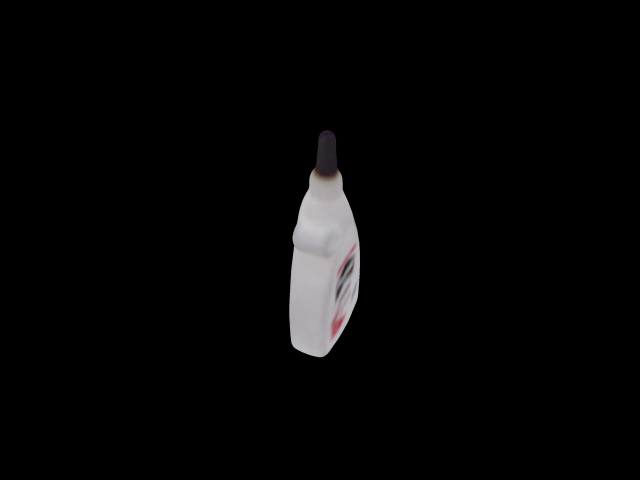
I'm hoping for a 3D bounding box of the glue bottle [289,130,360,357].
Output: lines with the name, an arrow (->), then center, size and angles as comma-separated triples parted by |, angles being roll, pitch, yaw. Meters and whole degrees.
glue bottle -> 0.004, 0.001, 0.400 | 0.037, 0.173, 0.078 | 14, 44, 15
